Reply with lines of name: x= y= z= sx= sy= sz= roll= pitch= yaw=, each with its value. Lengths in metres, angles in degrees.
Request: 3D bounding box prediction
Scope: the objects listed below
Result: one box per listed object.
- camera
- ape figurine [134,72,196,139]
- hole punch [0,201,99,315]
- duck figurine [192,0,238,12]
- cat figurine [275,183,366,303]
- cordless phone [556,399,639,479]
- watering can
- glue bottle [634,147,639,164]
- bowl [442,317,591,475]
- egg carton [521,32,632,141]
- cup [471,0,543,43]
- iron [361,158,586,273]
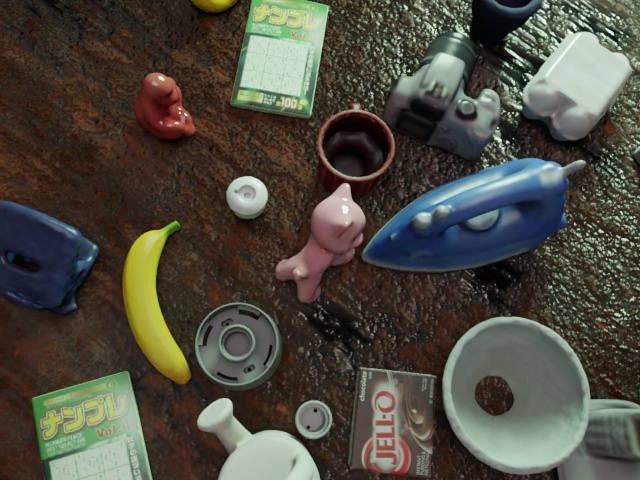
camera: x=0.171 y=-0.198 z=0.741 sx=0.143 sy=0.101 sz=0.137 roll=24 pitch=74 yaw=2
ape figurine: x=-0.194 y=-0.171 z=0.706 sx=0.076 sy=0.092 sz=0.078 roll=9 pitch=73 yaw=-2
hole punch: x=-0.318 y=0.023 z=0.641 sx=0.108 sy=0.091 sz=0.101 roll=22 pitch=73 yaw=2
duck figurine: x=-0.140 y=-0.369 z=0.770 sx=0.077 sy=0.086 sz=0.105 roll=23 pitch=74 yaw=2
cat figurine: x=0.006 y=0.002 z=0.661 sx=0.067 sy=0.117 sz=0.128 roll=38 pitch=75 yaw=6
cordless phone: x=0.324 y=0.239 z=0.586 sx=0.094 sy=0.185 sz=0.147 roll=-3 pitch=74 yaw=-5
watering can: x=-0.055 y=0.235 z=0.550 sx=0.173 sy=0.194 sz=0.101 roll=30 pitch=74 yaw=4
glue bottle: x=0.473 y=-0.147 z=0.716 sx=0.078 sy=0.173 sz=0.037 roll=-36 pitch=80 yaw=-13
bowl: x=0.211 y=0.175 z=0.652 sx=0.167 sy=0.074 sz=0.167 roll=1 pitch=74 yaw=-5
egg carton: x=0.346 y=-0.207 z=0.776 sx=0.107 sy=0.069 sz=0.150 roll=38 pitch=75 yaw=6
cup: x=0.249 y=-0.330 z=0.789 sx=0.091 sy=0.095 sz=0.118 roll=18 pitch=73 yaw=1
iron: x=0.178 y=-0.032 z=0.673 sx=0.258 sy=0.141 sz=0.118 roll=-18 pitch=76 yaw=-10
